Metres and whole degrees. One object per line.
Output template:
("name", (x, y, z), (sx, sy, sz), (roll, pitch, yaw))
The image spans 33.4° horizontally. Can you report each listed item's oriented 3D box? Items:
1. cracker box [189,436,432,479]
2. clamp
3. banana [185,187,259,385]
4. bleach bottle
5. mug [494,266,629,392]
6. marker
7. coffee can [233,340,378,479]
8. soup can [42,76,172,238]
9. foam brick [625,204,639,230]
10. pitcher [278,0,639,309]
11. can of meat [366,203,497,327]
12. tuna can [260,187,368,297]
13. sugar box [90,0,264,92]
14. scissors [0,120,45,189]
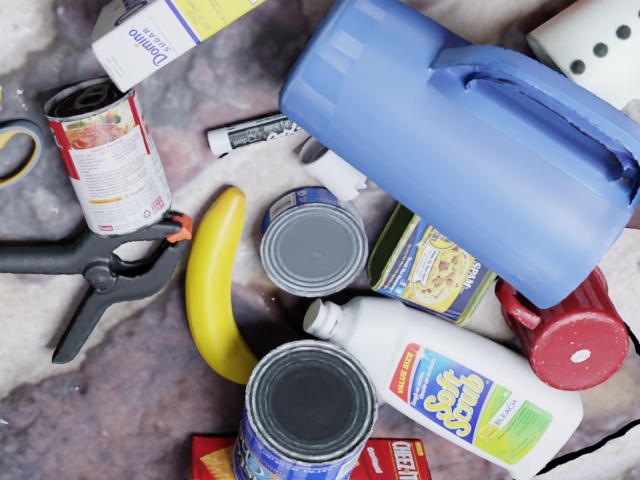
("cracker box", (-0.016, 0.264, 0.983), (0.213, 0.072, 0.164), (3, 120, -7))
("clamp", (-0.184, 0.019, 0.849), (0.171, 0.039, 0.120), (-35, 123, 11))
("banana", (-0.077, 0.049, 0.878), (0.069, 0.037, 0.198), (-21, 123, -15))
("bleach bottle", (0.096, 0.117, 0.904), (0.250, 0.068, 0.103), (25, 117, -19))
("mug", (0.194, 0.065, 0.877), (0.117, 0.081, 0.093), (29, 114, -19))
("marker", (-0.025, -0.088, 0.810), (0.121, 0.020, 0.020), (-15, 120, 4))
("coffee can", (-0.015, 0.156, 0.864), (0.102, 0.103, 0.140), (4, 149, -7))
("soup can", (-0.155, -0.061, 0.788), (0.068, 0.068, 0.102), (-13, 121, 3))
("foam brick", (0.257, -0.041, 0.839), (0.078, 0.051, 0.053), (6, 120, -8))
("pitcher", (0.099, -0.075, 0.731), (0.243, 0.145, 0.149), (34, 109, -3))
("can of meat", (0.095, 0.009, 0.853), (0.084, 0.057, 0.102), (21, 116, -13))
("tuna can", (-0.006, 0.001, 0.854), (0.086, 0.034, 0.086), (-2, 120, -3))
("sugar box", (-0.070, -0.175, 0.714), (0.176, 0.093, 0.048), (-29, 117, 11))
("scissors", (-0.305, -0.045, 0.816), (0.202, 0.016, 0.096), (-29, 116, 11))
